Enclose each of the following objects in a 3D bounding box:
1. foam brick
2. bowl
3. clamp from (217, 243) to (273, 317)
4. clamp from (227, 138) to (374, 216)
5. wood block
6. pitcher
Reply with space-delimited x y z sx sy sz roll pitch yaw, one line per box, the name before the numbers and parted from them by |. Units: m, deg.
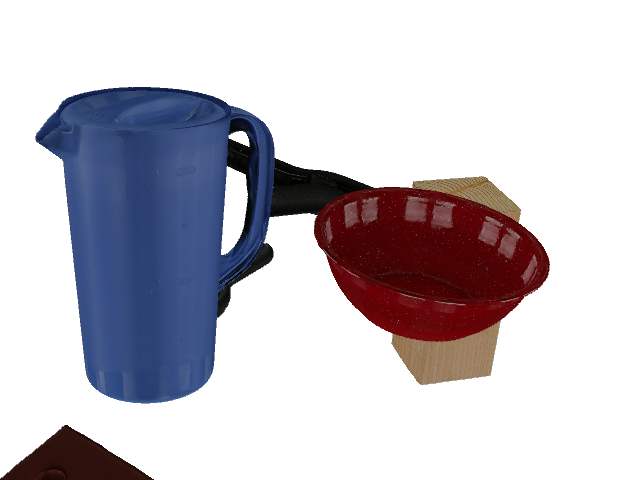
foam brick | -0.095 0.127 0.450 0.078 0.051 0.052 23 45 30
bowl | 0.072 0.022 0.736 0.162 0.055 0.162 6 28 -4
clamp | -0.125 0.048 1.242 0.120 0.039 0.171 -2 39 13
clamp | -0.005 -0.043 1.029 0.209 0.036 0.165 15 19 -23
wood block | 0.144 0.044 1.165 0.090 0.206 0.090 -5 29 -18
pitcher | -0.129 0.002 0.866 0.149 0.243 0.144 9 23 17
